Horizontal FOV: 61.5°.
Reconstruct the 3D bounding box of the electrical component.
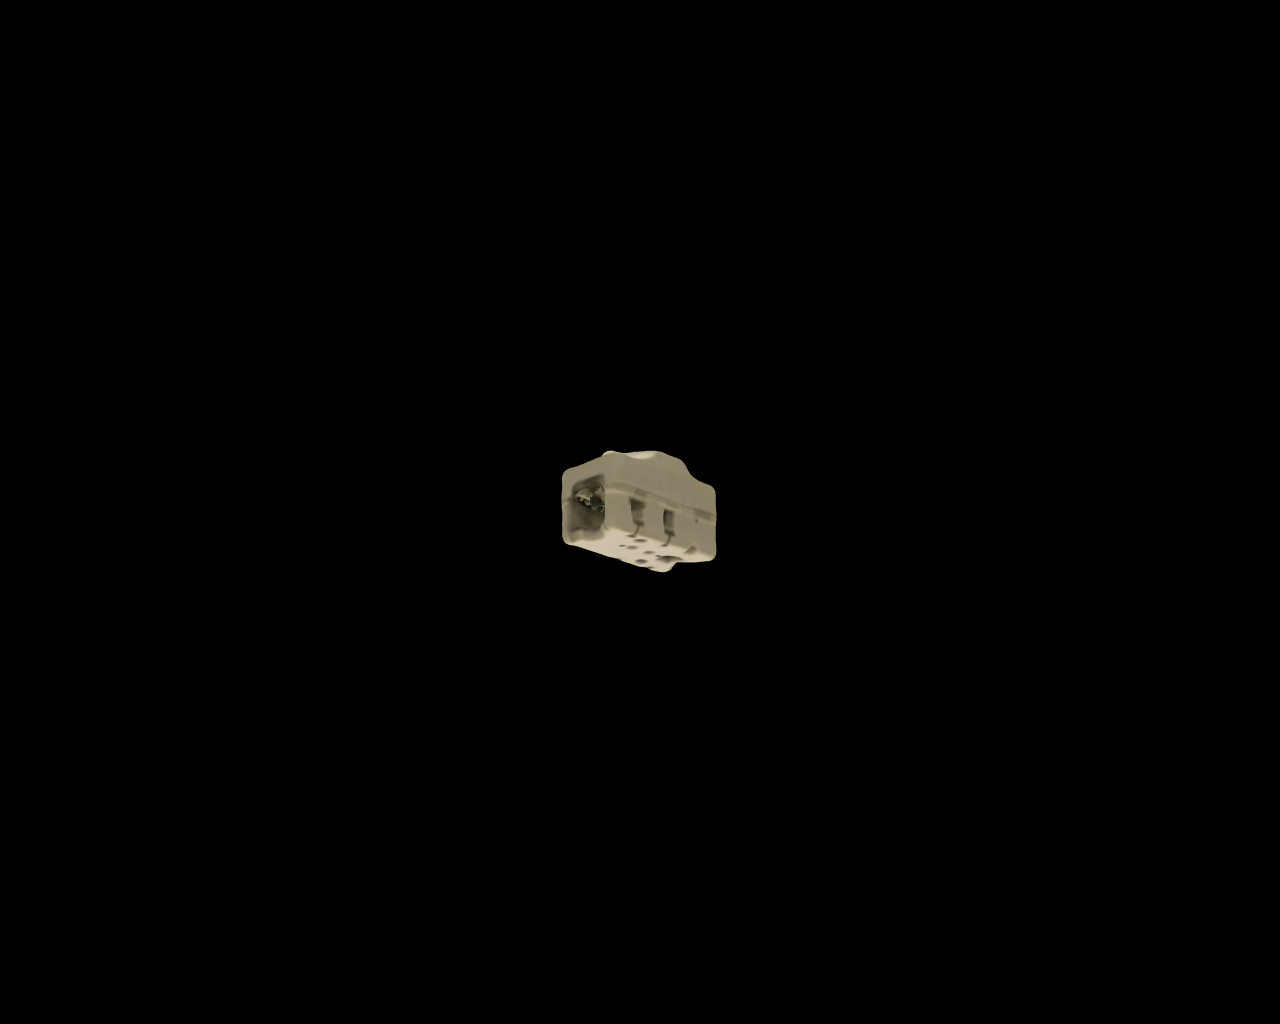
[{"bbox_3d":[0.001,-0.003,0.650,0.050,0.056,0.089,-18,-26,41],"label":"electrical component"}]
